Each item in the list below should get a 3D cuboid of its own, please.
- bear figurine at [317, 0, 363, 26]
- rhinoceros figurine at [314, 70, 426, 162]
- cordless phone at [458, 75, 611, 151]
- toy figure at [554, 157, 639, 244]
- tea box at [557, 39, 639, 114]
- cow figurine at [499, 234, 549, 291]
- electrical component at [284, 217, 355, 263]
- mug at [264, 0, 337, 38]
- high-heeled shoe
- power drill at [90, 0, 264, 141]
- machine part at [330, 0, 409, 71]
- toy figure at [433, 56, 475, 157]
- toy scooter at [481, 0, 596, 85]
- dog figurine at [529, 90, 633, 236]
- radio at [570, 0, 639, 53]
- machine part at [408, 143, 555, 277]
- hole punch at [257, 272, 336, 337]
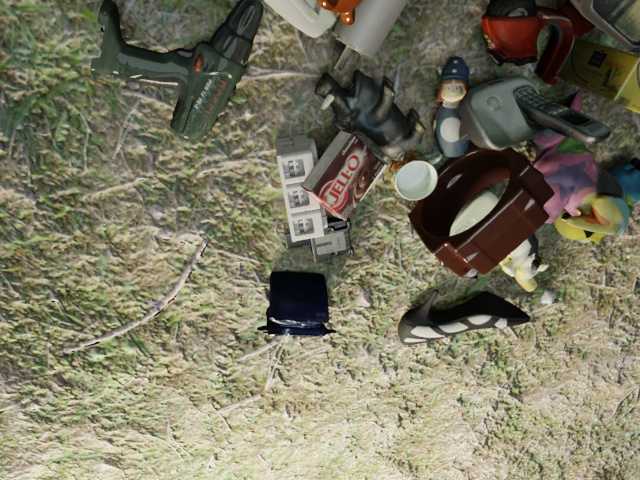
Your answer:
[{"bbox_3d":[0.037,-0.390,0.680,0.132,0.120,0.195,-17,84,27],"label":"bear figurine"},{"bbox_3d":[0.079,-0.201,0.849,0.190,0.073,0.112,34,119,-23],"label":"rhinoceros figurine"},{"bbox_3d":[0.309,-0.167,0.788,0.146,0.184,0.088,-22,131,-26],"label":"cordless phone"},{"bbox_3d":[0.503,-0.073,0.960,0.089,0.082,0.180,40,115,-4],"label":"toy figure"},{"bbox_3d":[0.449,-0.244,0.811,0.098,0.170,0.068,15,115,-16],"label":"tea box"},{"bbox_3d":[0.374,0.018,1.001,0.098,0.068,0.167,-41,116,8],"label":"cow figurine"},{"bbox_3d":[-0.002,-0.003,0.953,0.119,0.048,0.074,-8,117,-5],"label":"electrical component"},{"bbox_3d":[-0.023,-0.335,0.746,0.081,0.110,0.107,-43,127,15],"label":"mug"},{"bbox_3d":[0.283,0.173,1.065,0.249,0.086,0.145,16,119,-10],"label":"high-heeled shoe"},{"bbox_3d":[-0.211,-0.271,0.774,0.207,0.086,0.231,14,118,-22],"label":"power drill"},{"bbox_3d":[0.088,-0.350,0.764,0.079,0.079,0.243,25,111,-19],"label":"machine part"},{"bbox_3d":[0.217,-0.212,0.862,0.064,0.058,0.154,-9,118,-5],"label":"toy figure"},{"bbox_3d":[0.330,-0.303,0.822,0.184,0.075,0.135,-4,124,-7],"label":"toy scooter"},{"bbox_3d":[0.423,-0.129,0.880,0.192,0.108,0.219,13,103,22],"label":"dog figurine"},{"bbox_3d":[0.436,-0.370,0.676,0.131,0.073,0.229,21,129,-20],"label":"radio"},{"bbox_3d":[0.254,-0.054,0.868,0.087,0.202,0.201,37,107,-25],"label":"machine part"},{"bbox_3d":[-0.041,0.117,0.977,0.142,0.116,0.092,6,109,-11],"label":"hole punch"}]
